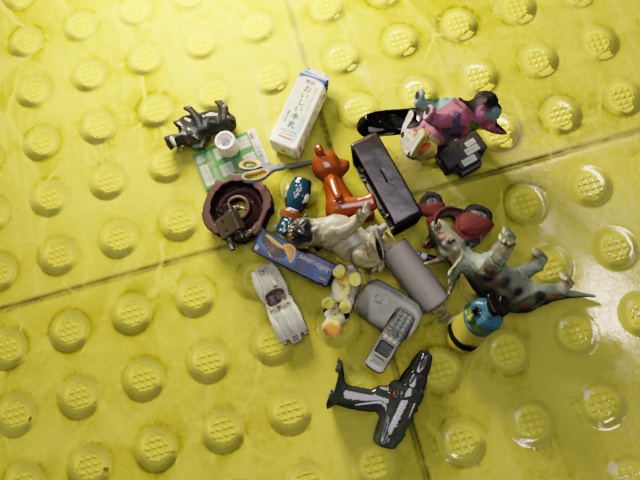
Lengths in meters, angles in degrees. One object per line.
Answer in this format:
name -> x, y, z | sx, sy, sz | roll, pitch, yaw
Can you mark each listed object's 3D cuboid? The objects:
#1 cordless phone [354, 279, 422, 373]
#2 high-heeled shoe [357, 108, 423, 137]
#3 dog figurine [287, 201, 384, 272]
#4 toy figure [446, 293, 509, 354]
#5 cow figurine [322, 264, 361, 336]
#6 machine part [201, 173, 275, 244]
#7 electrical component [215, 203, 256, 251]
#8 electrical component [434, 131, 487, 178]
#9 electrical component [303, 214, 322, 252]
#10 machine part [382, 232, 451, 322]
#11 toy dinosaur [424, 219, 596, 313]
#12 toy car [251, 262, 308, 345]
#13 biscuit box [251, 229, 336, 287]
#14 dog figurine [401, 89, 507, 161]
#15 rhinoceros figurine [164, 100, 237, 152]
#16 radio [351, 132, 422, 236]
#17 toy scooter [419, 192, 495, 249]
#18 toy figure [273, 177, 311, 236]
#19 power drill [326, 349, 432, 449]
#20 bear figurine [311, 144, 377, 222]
cordless phone -> 0.129, 0.194, 1.203 | 0.147, 0.088, 0.184 | 32, 66, 11
high-heeled shoe -> 0.210, -0.298, 1.305 | 0.249, 0.145, 0.086 | -18, 77, 2
dog figurine -> 0.035, 0.013, 1.212 | 0.191, 0.121, 0.172 | -18, 90, 21
toy figure -> 0.337, 0.183, 1.169 | 0.082, 0.180, 0.089 | 30, 52, -3
cow figurine -> 0.047, 0.138, 1.251 | 0.068, 0.098, 0.167 | 19, 97, 9
machine part -> -0.202, -0.076, 1.332 | 0.179, 0.056, 0.179 | -1, 77, 5
electrical component -> -0.202, -0.035, 1.275 | 0.078, 0.045, 0.102 | -39, 72, 27
electrical component -> 0.338, -0.223, 1.323 | 0.115, 0.058, 0.134 | -28, 76, 0
electrical component -> -0.003, -0.004, 1.291 | 0.119, 0.075, 0.048 | 43, 84, 9
machine part -> 0.218, 0.082, 1.241 | 0.079, 0.079, 0.243 | -37, 83, -4
toy dinosaur -> 0.419, 0.094, 1.206 | 0.405, 0.131, 0.192 | 34, 115, -11
toy car -> -0.096, 0.150, 1.269 | 0.073, 0.056, 0.202 | -27, 76, -2
biscuit box -> -0.060, 0.043, 1.277 | 0.203, 0.059, 0.062 | 26, 87, 3
dog figurine -> 0.318, -0.262, 1.252 | 0.219, 0.191, 0.109 | 6, 37, -17
rhinoceros figurine -> -0.309, -0.288, 1.386 | 0.190, 0.073, 0.112 | -19, 87, -2
radio -> 0.154, -0.128, 1.277 | 0.073, 0.131, 0.229 | -25, 77, -2
toy scooter -> 0.311, -0.029, 1.271 | 0.184, 0.075, 0.135 | 18, 79, 12
toy figure -> -0.064, -0.078, 1.320 | 0.058, 0.064, 0.154 | 22, 83, -29
power drill -> 0.127, 0.331, 1.205 | 0.207, 0.086, 0.232 | 17, 81, 1
bear figurine -> 0.053, -0.138, 1.298 | 0.132, 0.120, 0.196 | -10, 71, -2
